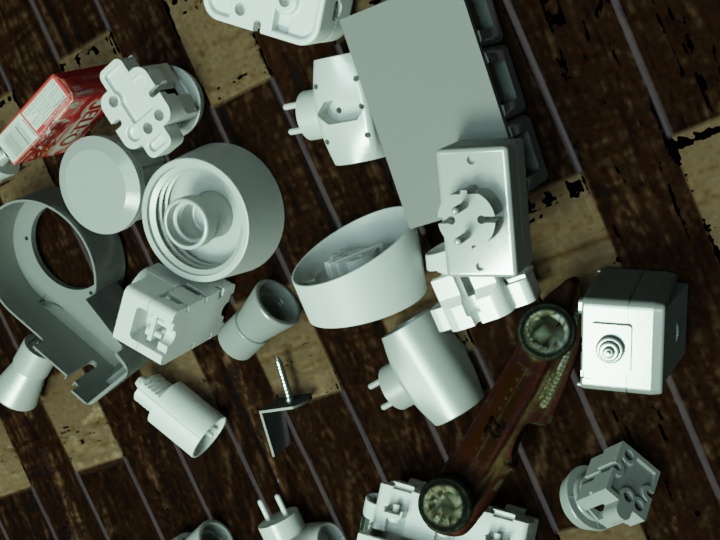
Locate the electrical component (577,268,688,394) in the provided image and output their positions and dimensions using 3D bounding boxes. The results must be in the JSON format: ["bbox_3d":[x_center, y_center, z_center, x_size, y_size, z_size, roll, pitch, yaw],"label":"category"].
[{"bbox_3d":[0.179,0.041,0.704,0.061,0.096,0.061,4,106,21],"label":"electrical component"}]

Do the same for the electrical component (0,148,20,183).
[{"bbox_3d":[-0.337,-0.090,0.946,0.081,0.043,0.043,-17,97,29],"label":"electrical component"}]

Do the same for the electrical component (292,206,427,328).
[{"bbox_3d":[0.000,0.000,0.781,0.099,0.099,0.064,-8,107,27],"label":"electrical component"}]

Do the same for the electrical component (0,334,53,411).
[{"bbox_3d":[-0.303,0.091,0.984,0.044,0.044,0.065,39,113,11],"label":"electrical component"}]

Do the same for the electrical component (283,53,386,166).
[{"bbox_3d":[-0.020,-0.116,0.786,0.079,0.043,0.077,-6,102,28],"label":"electrical component"}]

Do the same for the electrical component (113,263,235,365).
[{"bbox_3d":[-0.152,0.030,0.865,0.056,0.089,0.050,27,115,17],"label":"electrical component"}]

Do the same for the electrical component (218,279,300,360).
[{"bbox_3d":[-0.084,0.043,0.865,0.044,0.044,0.065,51,124,5],"label":"electrical component"}]

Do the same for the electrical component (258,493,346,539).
[{"bbox_3d":[-0.060,0.225,0.903,0.077,0.044,0.079,-23,94,29],"label":"electrical component"}]

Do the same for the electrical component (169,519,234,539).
[{"bbox_3d":[-0.144,0.251,0.951,0.055,0.045,0.045,-32,89,30],"label":"electrical component"}]

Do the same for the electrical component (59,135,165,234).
[{"bbox_3d":[-0.201,-0.073,0.881,0.080,0.051,0.080,7,108,24],"label":"electrical component"}]

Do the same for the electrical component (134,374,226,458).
[{"bbox_3d":[-0.159,0.119,0.921,0.081,0.043,0.043,37,117,12],"label":"electrical component"}]

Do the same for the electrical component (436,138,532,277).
[{"bbox_3d":[0.072,-0.035,0.673,0.047,0.076,0.083,0,105,26],"label":"electrical component"}]

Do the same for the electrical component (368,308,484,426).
[{"bbox_3d":[0.041,0.080,0.812,0.079,0.044,0.077,-32,89,29],"label":"electrical component"}]

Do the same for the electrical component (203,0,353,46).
[{"bbox_3d":[-0.055,-0.198,0.769,0.095,0.059,0.053,21,113,19],"label":"electrical component"}]

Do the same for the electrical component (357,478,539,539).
[{"bbox_3d":[0.070,0.203,0.821,0.121,0.079,0.063,11,87,23],"label":"electrical component"}]

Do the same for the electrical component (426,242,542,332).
[{"bbox_3d":[0.081,0.004,0.764,0.078,0.058,0.057,-20,98,29],"label":"electrical component"}]

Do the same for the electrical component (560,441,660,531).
[{"bbox_3d":[0.175,0.157,0.762,0.048,0.066,0.055,40,140,-8],"label":"electrical component"}]

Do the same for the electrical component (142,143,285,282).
[{"bbox_3d":[-0.121,-0.042,0.846,0.108,0.060,0.108,7,108,24],"label":"electrical component"}]

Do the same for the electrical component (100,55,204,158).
[{"bbox_3d":[-0.159,-0.130,0.841,0.058,0.057,0.078,-33,89,29],"label":"electrical component"}]

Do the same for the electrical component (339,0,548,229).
[{"bbox_3d":[0.060,-0.116,0.736,0.089,0.062,0.150,-15,98,28],"label":"electrical component"}]
